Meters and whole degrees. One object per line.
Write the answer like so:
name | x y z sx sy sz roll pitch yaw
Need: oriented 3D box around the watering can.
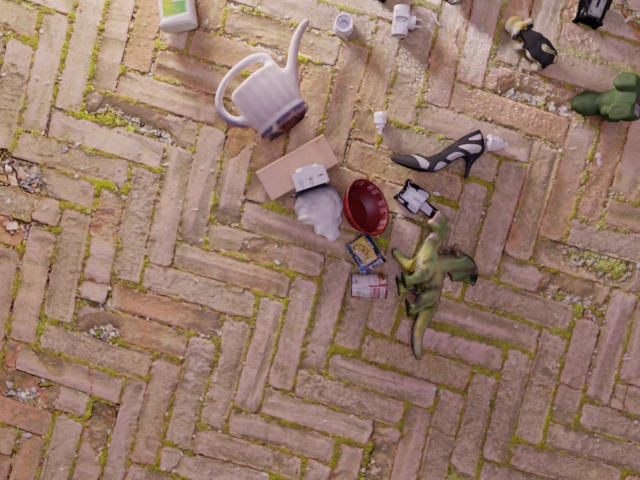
watering can | -0.114 -0.413 1.383 0.347 0.104 0.224 -38 95 2

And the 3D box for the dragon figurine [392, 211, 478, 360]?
dragon figurine | 0.334 0.118 1.435 0.243 0.123 0.406 -14 104 -7

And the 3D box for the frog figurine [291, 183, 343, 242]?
frog figurine | 0.004 -0.071 1.403 0.138 0.121 0.160 -18 85 -30
